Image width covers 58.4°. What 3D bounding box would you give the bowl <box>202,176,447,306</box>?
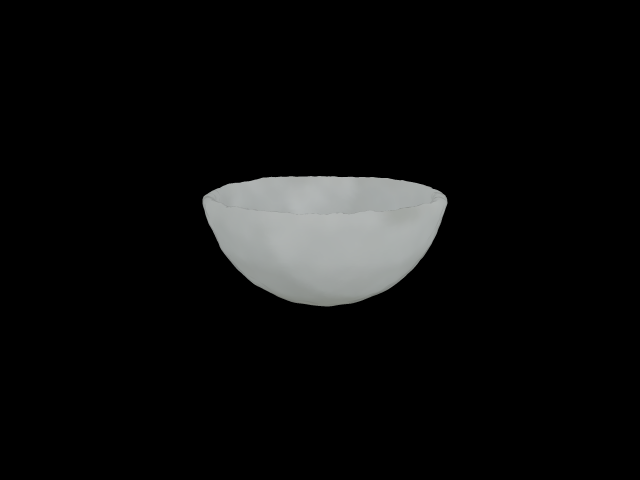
[{"bbox_3d":[0.004,0.001,0.400,0.167,0.075,0.167,0,14,0],"label":"bowl"}]
